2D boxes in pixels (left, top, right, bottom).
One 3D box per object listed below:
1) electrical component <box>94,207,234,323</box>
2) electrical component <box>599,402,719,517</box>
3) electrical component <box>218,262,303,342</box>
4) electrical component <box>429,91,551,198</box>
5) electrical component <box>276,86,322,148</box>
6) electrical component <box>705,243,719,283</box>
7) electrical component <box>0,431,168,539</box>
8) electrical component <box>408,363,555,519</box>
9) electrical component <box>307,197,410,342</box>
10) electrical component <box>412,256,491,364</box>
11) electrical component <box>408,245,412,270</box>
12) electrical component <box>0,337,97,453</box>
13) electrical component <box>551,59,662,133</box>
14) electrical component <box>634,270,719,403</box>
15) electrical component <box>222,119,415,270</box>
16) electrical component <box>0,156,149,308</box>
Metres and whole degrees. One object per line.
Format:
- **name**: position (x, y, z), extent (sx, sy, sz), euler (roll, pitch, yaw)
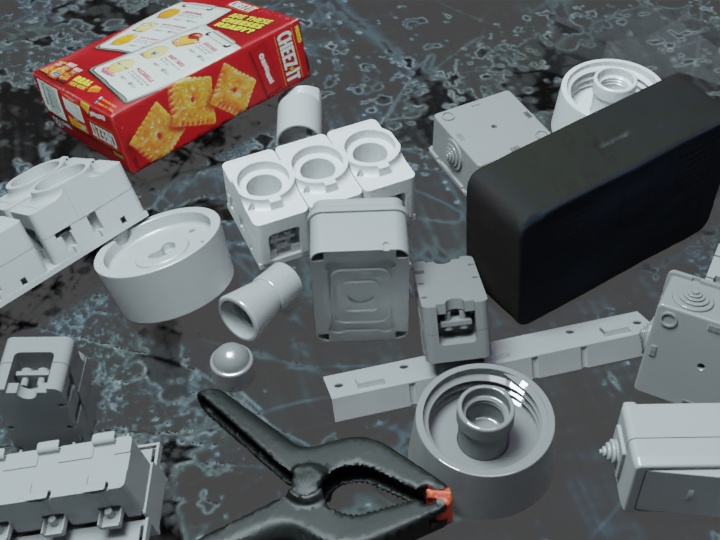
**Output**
- **electrical component**: position (-0.156, 0.001, 0.883), extent (0.108, 0.060, 0.108), euler (-14, 28, 8)
- **electrical component**: position (0.217, 0.134, 0.750), extent (0.096, 0.061, 0.061), euler (-1, 47, 1)
- **electrical component**: position (-0.078, 0.023, 0.881), extent (0.044, 0.044, 0.065), euler (29, 49, 26)
- **electrical component**: position (0.123, -0.116, 1.001), extent (0.100, 0.048, 0.099), euler (-20, 50, -18)
- **electrical component**: position (-0.058, -0.148, 1.041), extent (0.043, 0.043, 0.081), euler (-2, 46, 0)
- **electrical component**: position (0.297, 0.031, 0.853), extent (0.056, 0.050, 0.089), euler (19, 50, 19)
- **electrical component**: position (-0.201, 0.152, 0.728), extent (0.121, 0.063, 0.078), euler (-10, 45, 10)
- **electrical component**: position (0.089, 0.116, 0.772), extent (0.108, 0.060, 0.108), euler (-1, 46, 1)
- **electrical component**: position (0.000, 0.000, 0.850), extent (0.078, 0.113, 0.057), euler (-2, 49, 0)
- **electrical component**: position (0.071, 0.033, 0.840), extent (0.050, 0.055, 0.089), euler (-7, 23, 0)
- **electrical component**: position (0.026, -0.022, 0.924), extent (0.035, 0.035, 0.061), euler (-19, 51, -16)
- **electrical component**: position (-0.228, 0.092, 0.785), extent (0.050, 0.089, 0.055), euler (-1, 46, 1)
- **electrical component**: position (0.240, -0.159, 1.028), extent (0.108, 0.060, 0.108), euler (-1, 46, 1)
- **electrical component**: position (0.257, 0.059, 0.796), extent (0.100, 0.099, 0.048), euler (19, 37, 19)
- **electrical component**: position (-0.036, -0.072, 0.955), extent (0.150, 0.061, 0.089), euler (-19, 49, -15)
- **electrical component**: position (-0.287, -0.029, 0.894), extent (0.186, 0.060, 0.105), euler (-36, 27, -28)
